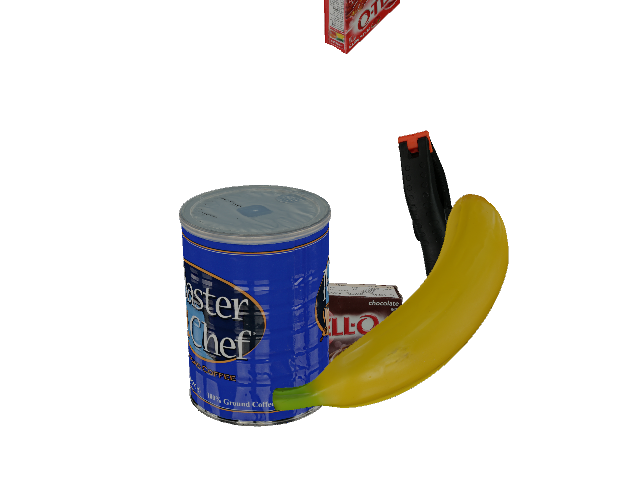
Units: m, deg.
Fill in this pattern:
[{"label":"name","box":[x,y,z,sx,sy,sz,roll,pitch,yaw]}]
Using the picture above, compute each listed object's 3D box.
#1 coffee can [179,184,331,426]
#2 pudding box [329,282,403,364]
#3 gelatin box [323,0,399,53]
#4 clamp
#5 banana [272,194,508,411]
[{"label":"coffee can","box":[-0.044,0.043,0.745,0.103,0.140,0.103,0,21,0]},{"label":"pudding box","box":[0.026,0.092,1.146,0.113,0.090,0.039,1,26,-11]},{"label":"gelatin box","box":[0.040,-0.226,0.973,0.030,0.089,0.073,31,-31,22]},{"label":"clamp","box":[0.099,-0.005,0.916,0.039,0.171,0.120,-17,20,14]},{"label":"banana","box":[0.057,0.029,0.560,0.070,0.037,0.197,18,41,33]}]
